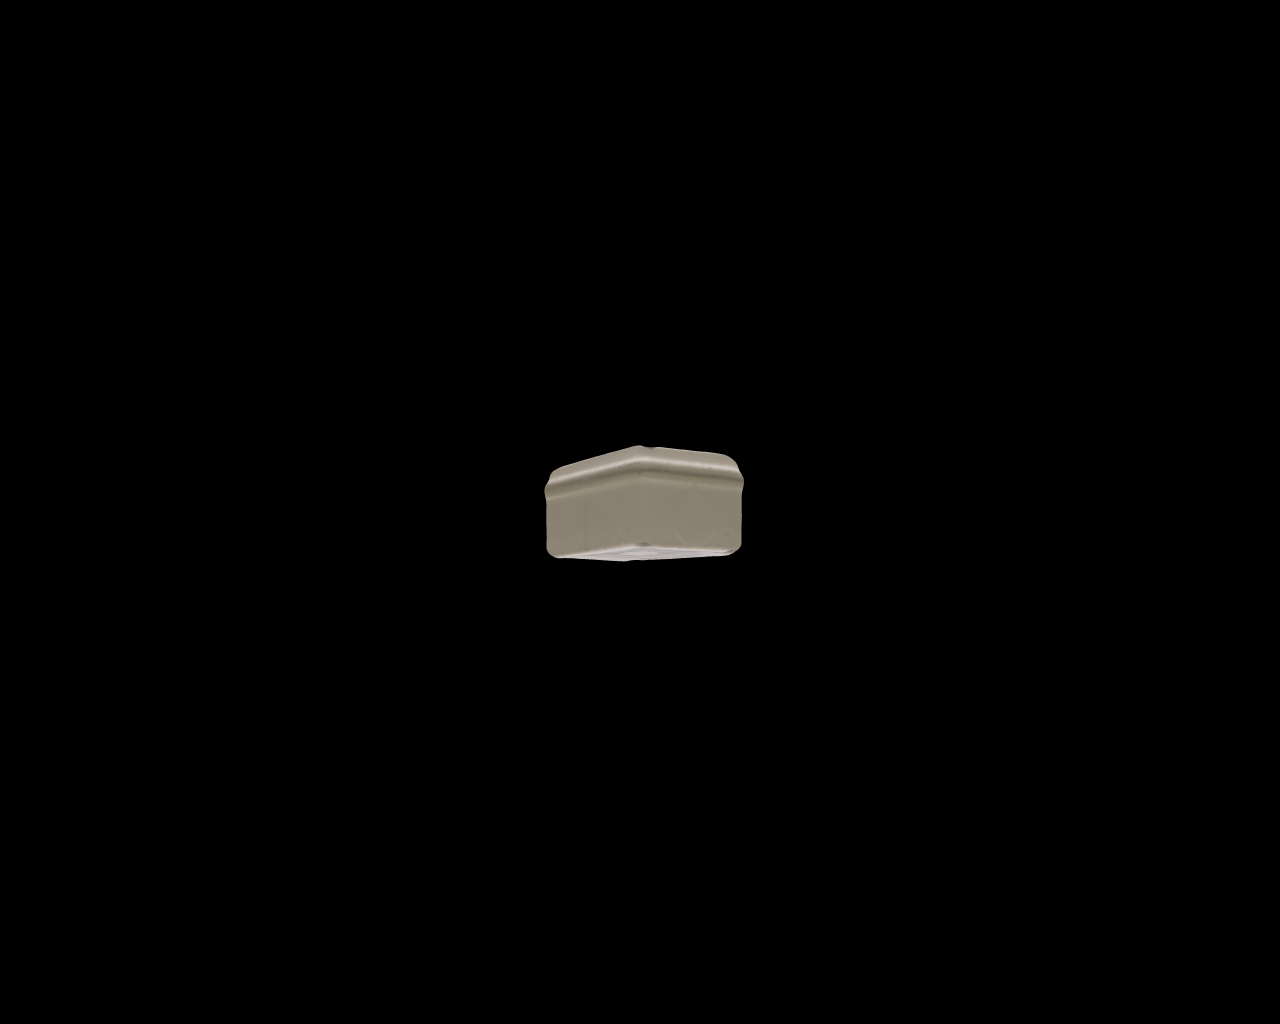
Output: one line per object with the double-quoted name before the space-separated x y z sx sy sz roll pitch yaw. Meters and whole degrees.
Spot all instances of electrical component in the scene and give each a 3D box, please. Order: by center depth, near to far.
"electrical component" 0.001 -0.003 0.650 0.078 0.057 0.113 5 -8 -35
